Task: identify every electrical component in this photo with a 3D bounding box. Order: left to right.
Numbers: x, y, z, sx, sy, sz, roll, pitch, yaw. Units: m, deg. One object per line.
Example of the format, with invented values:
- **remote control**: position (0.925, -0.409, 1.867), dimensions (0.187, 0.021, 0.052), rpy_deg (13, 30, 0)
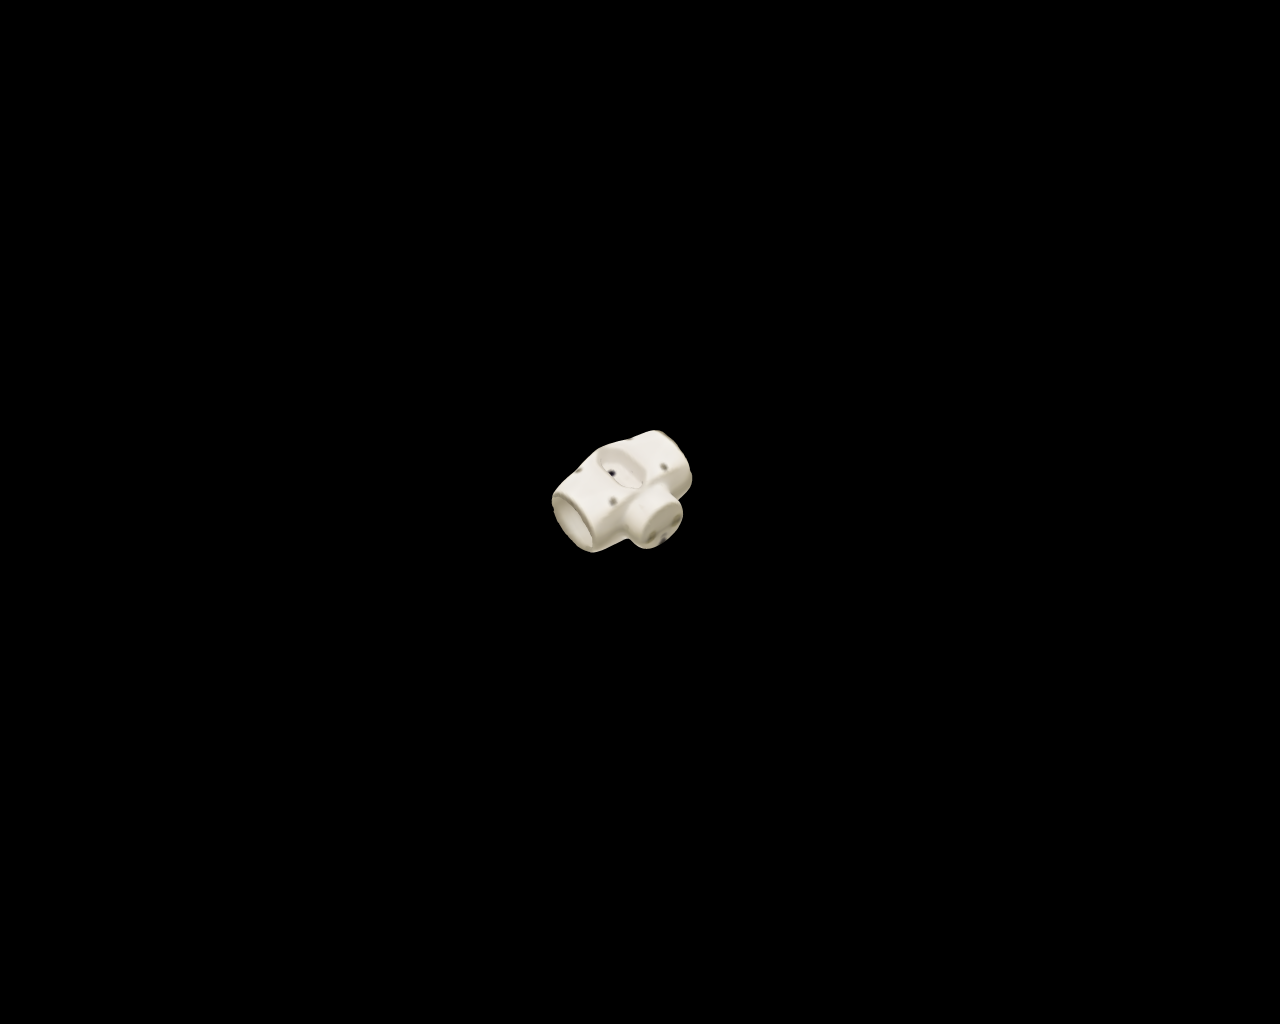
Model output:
- **electrical component**: position (0.001, -0.003, 0.650), dimensions (0.077, 0.043, 0.079), rpy_deg (-33, 58, -24)
